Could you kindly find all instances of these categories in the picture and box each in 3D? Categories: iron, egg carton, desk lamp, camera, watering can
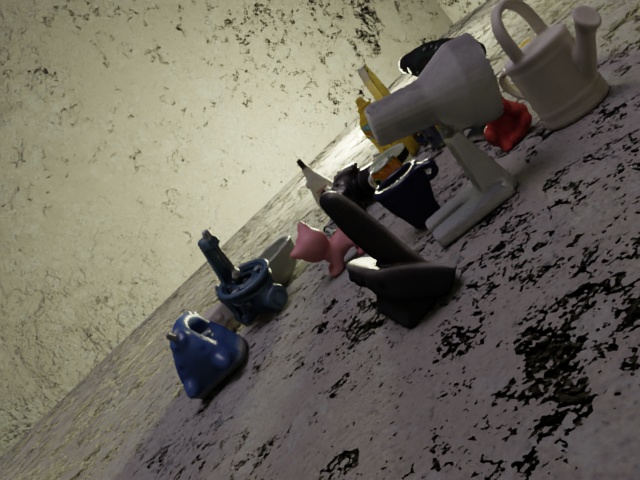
[{"bbox_3d":[-0.227,0.193,1.096,0.118,0.141,0.258,-42,11,1],"label":"iron"},{"bbox_3d":[-0.240,0.202,1.290,0.107,0.069,0.150,-31,16,43],"label":"egg carton"},{"bbox_3d":[0.175,-0.138,0.779,0.203,0.214,0.118,-40,12,9],"label":"desk lamp"},{"bbox_3d":[0.090,-0.124,1.300,0.136,0.101,0.143,-30,17,47],"label":"camera"},{"bbox_3d":[0.320,-0.266,0.815,0.172,0.194,0.101,-32,15,41],"label":"watering can"}]

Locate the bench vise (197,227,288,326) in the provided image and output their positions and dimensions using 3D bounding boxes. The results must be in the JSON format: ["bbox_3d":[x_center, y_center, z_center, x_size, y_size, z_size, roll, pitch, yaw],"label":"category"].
[{"bbox_3d":[-0.191,0.082,1.184,0.207,0.220,0.122,-33,15,38],"label":"bench vise"}]

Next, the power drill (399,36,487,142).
[{"bbox_3d":[0.254,-0.284,1.064,0.076,0.208,0.229,-44,12,-10],"label":"power drill"}]

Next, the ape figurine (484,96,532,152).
[{"bbox_3d":[0.292,-0.199,0.921,0.077,0.092,0.076,-33,15,37],"label":"ape figurine"}]

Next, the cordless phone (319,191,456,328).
[{"bbox_3d":[0.063,0.006,0.698,0.094,0.185,0.147,-45,12,-12],"label":"cordless phone"}]

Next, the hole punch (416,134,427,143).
[{"bbox_3d":[0.259,-0.301,1.412,0.101,0.091,0.108,-42,12,4],"label":"hole punch"}]

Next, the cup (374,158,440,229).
[{"bbox_3d":[0.156,-0.071,0.899,0.117,0.095,0.092,-32,15,41],"label":"cup"}]

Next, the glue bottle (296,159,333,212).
[{"bbox_3d":[-0.002,-0.144,1.500,0.078,0.173,0.037,-41,12,8],"label":"glue bottle"}]

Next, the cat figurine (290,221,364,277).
[{"bbox_3d":[0.010,0.004,1.058,0.128,0.118,0.067,-42,12,3],"label":"cat figurine"}]

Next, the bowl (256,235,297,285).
[{"bbox_3d":[-0.109,0.070,1.323,0.167,0.075,0.167,-40,12,11],"label":"bowl"}]

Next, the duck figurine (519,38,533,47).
[{"bbox_3d":[0.399,-0.331,1.064,0.077,0.086,0.104,-46,12,-16],"label":"duck figurine"}]
